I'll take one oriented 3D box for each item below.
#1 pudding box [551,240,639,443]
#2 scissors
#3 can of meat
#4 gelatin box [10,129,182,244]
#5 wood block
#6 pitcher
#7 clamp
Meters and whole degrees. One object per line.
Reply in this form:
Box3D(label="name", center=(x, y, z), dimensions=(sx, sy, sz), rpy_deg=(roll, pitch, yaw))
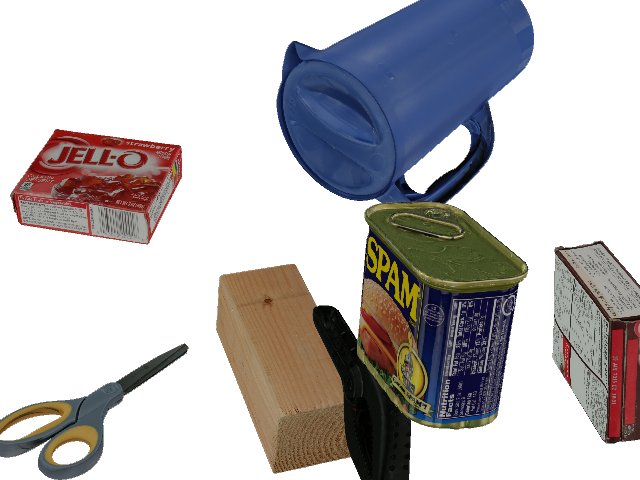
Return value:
Box3D(label="pudding box", center=(0.184, 0.063, 0.693), dimensions=(0.039, 0.090, 0.113), rpy_deg=(-6, 24, -6))
Box3D(label="scissors", center=(-0.167, 0.138, 0.868), dimensions=(0.201, 0.016, 0.096), rpy_deg=(-18, 37, -36))
Box3D(label="can of meat", center=(0.058, 0.037, 0.549), dimensions=(0.057, 0.084, 0.102), rpy_deg=(-4, 24, -19))
Box3D(label="gelatin box", center=(-0.141, -0.036, 0.681), dimensions=(0.089, 0.030, 0.073), rpy_deg=(9, 40, 8))
Box3D(label="wood block", center=(-0.036, 0.128, 1.115), dimensions=(0.090, 0.090, 0.206), rpy_deg=(-9, 42, -19))
Box3D(label="pitcher", center=(0.092, -0.139, 0.963), dimensions=(0.145, 0.149, 0.242), rpy_deg=(22, 45, 37))
Box3D(label="clamp", center=(0.041, 0.105, 0.847), dimensions=(0.036, 0.210, 0.165), rpy_deg=(0, -33, -18))
